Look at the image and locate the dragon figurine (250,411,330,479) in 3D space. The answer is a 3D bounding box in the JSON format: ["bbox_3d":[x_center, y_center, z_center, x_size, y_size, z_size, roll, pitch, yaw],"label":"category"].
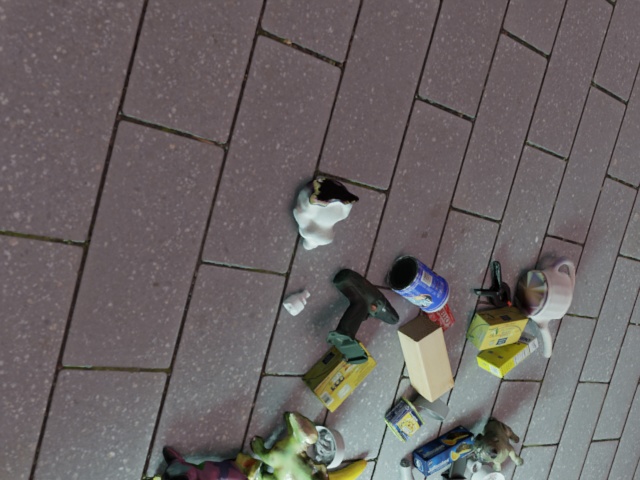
[{"bbox_3d":[-0.054,0.567,1.200,0.123,0.244,0.406,-11,105,-32],"label":"dragon figurine"}]

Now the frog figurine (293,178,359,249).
[{"bbox_3d":[0.004,-0.060,1.186,0.138,0.124,0.156,-19,148,-33],"label":"frog figurine"}]

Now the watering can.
[{"bbox_3d":[0.723,0.217,1.652,0.224,0.105,0.346,8,98,-31],"label":"watering can"}]
